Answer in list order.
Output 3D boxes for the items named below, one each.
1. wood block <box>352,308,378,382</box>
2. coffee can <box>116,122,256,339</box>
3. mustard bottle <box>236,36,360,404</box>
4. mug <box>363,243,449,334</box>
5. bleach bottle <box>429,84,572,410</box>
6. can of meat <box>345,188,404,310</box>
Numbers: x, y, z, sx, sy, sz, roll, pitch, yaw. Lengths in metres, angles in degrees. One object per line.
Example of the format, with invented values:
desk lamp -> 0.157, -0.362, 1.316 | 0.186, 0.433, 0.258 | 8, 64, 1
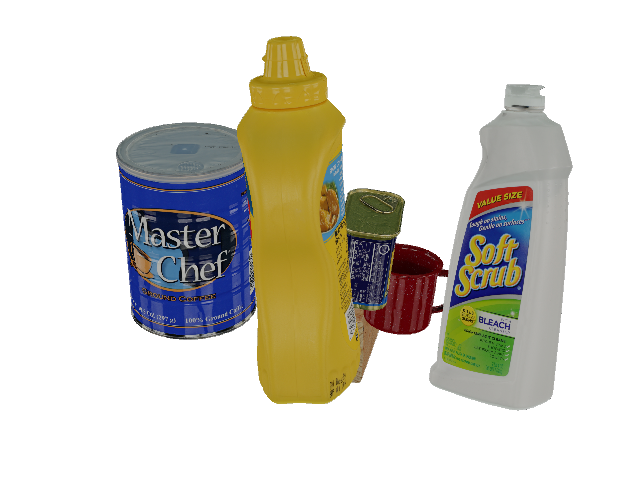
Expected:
wood block -> 0.031, 0.111, 1.495 | 0.091, 0.090, 0.206 | 4, 20, 10
coffee can -> -0.102, -0.009, 0.834 | 0.103, 0.140, 0.103 | 0, 28, 0
mustard bottle -> -0.012, -0.014, 0.582 | 0.058, 0.192, 0.096 | 0, 20, 10
mug -> 0.107, 0.059, 1.270 | 0.117, 0.081, 0.093 | 2, 23, -9
bleach bottle -> 0.146, 0.002, 0.852 | 0.103, 0.251, 0.067 | 13, 15, 41
can of meat -> 0.046, 0.008, 1.040 | 0.057, 0.084, 0.102 | 8, 27, 4
